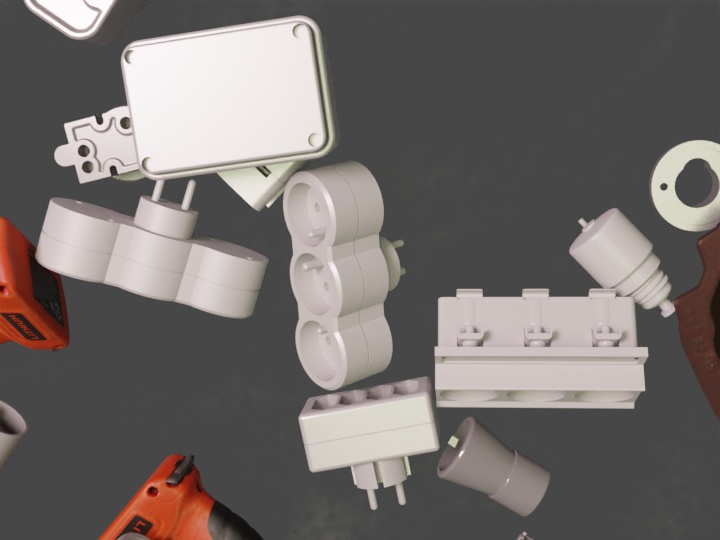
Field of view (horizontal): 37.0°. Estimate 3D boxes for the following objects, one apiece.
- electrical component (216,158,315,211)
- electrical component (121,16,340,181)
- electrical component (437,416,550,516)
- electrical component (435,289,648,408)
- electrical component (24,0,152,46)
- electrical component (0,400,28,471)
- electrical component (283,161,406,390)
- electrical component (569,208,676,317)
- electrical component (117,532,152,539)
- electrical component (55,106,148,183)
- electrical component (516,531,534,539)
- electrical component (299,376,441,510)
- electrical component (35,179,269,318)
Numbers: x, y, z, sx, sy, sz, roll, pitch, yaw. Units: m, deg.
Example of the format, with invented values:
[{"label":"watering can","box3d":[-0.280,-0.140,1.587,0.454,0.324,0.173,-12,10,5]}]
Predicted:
[{"label":"electrical component","box3d":[-0.073,-0.089,0.667,0.089,0.050,0.055,44,99,-2]},{"label":"electrical component","box3d":[-0.072,-0.096,0.610,0.113,0.057,0.078,-7,96,6]},{"label":"electrical component","box3d":[0.088,0.128,0.689,0.065,0.044,0.044,31,99,-5]},{"label":"electrical component","box3d":[0.108,0.049,0.660,0.121,0.078,0.063,0,69,5]},{"label":"electrical component","box3d":[-0.154,-0.187,0.656,0.054,0.059,0.095,35,99,0]},{"label":"electrical component","box3d":[-0.262,0.128,0.716,0.043,0.043,0.081,36,99,-1]},{"label":"electrical component","box3d":[0.000,0.000,0.671,0.074,0.052,0.138,-17,111,-36]},{"label":"electrical component","box3d":[0.165,-0.003,0.664,0.040,0.040,0.078,-44,92,9]},{"label":"electrical component","box3d":[-0.145,0.195,0.653,0.047,0.055,0.055,-36,93,16]},{"label":"electrical component","box3d":[-0.150,-0.079,0.672,0.066,0.055,0.048,-13,96,6]},{"label":"electrical component","box3d":[0.131,0.224,0.687,0.096,0.061,0.061,30,99,0]},{"label":"electrical component","box3d":[0.011,0.116,0.689,0.083,0.047,0.075,-11,96,6]},{"label":"electrical component","box3d":[-0.123,-0.023,0.666,0.138,0.052,0.073,16,98,-16]}]
